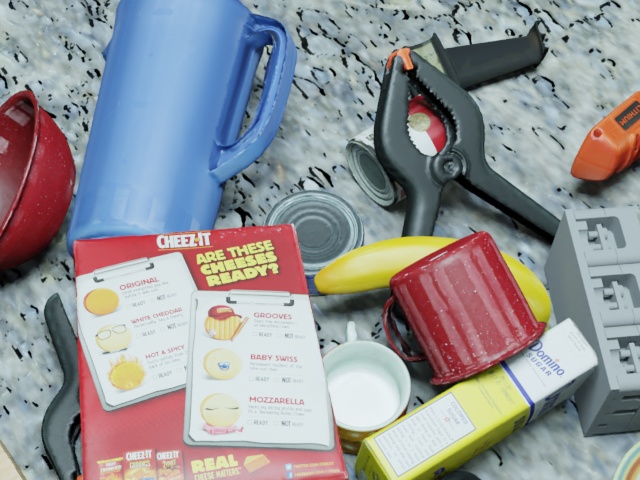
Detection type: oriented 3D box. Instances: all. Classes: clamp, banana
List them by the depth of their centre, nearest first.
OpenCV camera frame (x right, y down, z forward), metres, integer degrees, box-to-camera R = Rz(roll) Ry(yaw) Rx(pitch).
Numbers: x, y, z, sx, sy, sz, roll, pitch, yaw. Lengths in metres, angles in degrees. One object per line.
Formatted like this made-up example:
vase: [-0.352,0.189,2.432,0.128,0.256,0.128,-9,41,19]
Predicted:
clamp: [-0.154,0.115,0.807,0.120,0.039,0.171,-5,62,3]
banana: [0.097,0.032,0.820,0.197,0.037,0.069,16,88,-4]
clamp: [0.092,-0.049,0.857,0.164,0.036,0.210,-30,97,-14]

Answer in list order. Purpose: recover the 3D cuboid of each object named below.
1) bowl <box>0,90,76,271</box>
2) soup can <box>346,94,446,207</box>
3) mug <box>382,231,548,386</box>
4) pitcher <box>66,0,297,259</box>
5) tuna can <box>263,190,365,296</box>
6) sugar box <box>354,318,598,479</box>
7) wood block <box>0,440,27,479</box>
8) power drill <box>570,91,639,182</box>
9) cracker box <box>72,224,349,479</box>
bowl: [-0.243,-0.037,0.860,0.055,0.162,0.162,23,51,-33]
soup can: [0.081,-0.082,0.911,0.102,0.068,0.068,-34,64,-18]
mug: [0.093,0.050,0.766,0.093,0.117,0.081,-28,91,-50]
pitcher: [-0.119,-0.085,0.877,0.144,0.149,0.242,19,60,-18]
tuna can: [-0.006,0.001,0.879,0.086,0.034,0.086,0,58,0]
sugar box: [0.110,0.128,0.764,0.176,0.093,0.048,-26,69,-14]
wood block: [-0.285,0.222,0.710,0.205,0.091,0.090,-32,63,-18]
power drill: [0.302,-0.035,0.866,0.188,0.057,0.184,36,45,19]
cracker box: [-0.081,0.094,0.733,0.164,0.072,0.214,-4,49,-11]
